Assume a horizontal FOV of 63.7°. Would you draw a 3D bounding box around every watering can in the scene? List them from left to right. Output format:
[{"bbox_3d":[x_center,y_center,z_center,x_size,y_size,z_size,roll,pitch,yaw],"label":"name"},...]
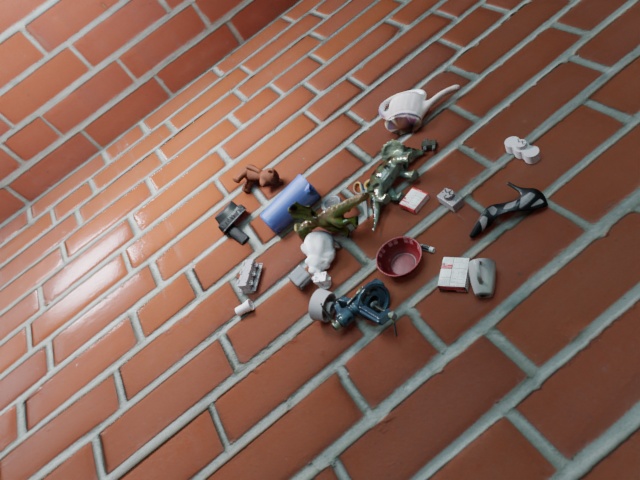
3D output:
[{"bbox_3d":[0.400,-0.551,2.142,0.347,0.102,0.229,-4,53,29],"label":"watering can"}]

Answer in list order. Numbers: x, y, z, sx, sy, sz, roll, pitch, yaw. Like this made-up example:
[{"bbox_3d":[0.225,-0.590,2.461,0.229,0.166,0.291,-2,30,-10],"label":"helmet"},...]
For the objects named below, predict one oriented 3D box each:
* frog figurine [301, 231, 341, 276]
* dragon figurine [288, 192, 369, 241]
[{"bbox_3d":[-0.010,0.047,1.869,0.138,0.119,0.163,19,52,19],"label":"frog figurine"},{"bbox_3d":[0.006,-0.094,1.858,0.243,0.402,0.124,4,65,-14],"label":"dragon figurine"}]
